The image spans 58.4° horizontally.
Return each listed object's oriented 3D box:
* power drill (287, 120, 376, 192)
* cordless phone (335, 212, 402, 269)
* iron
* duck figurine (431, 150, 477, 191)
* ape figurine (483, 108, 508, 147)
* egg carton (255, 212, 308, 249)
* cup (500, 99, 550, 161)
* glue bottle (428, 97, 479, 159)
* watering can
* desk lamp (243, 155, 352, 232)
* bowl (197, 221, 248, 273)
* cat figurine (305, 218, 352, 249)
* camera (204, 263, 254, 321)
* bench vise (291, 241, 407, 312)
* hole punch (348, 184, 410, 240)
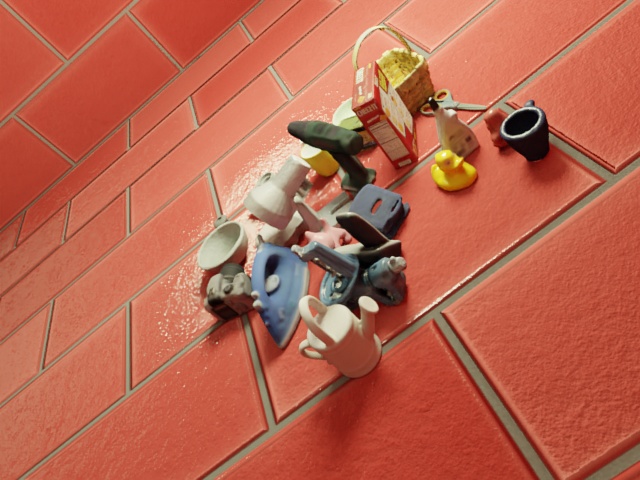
[{"bbox_3d":[0.040,-0.217,1.437,0.228,0.209,0.076,14,65,50],"label":"power drill"},{"bbox_3d":[0.072,-0.002,1.209,0.147,0.186,0.094,-9,49,39],"label":"cordless phone"},{"bbox_3d":[-0.112,0.109,1.315,0.118,0.142,0.258,-24,40,26],"label":"iron"},{"bbox_3d":[0.280,-0.160,1.250,0.104,0.086,0.077,12,63,49],"label":"duck figurine"},{"bbox_3d":[0.382,-0.247,1.232,0.075,0.092,0.078,-1,54,44],"label":"ape figurine"},{"bbox_3d":[-0.100,-0.018,1.493,0.107,0.070,0.150,16,66,51],"label":"egg carton"},{"bbox_3d":[0.425,-0.216,1.156,0.091,0.095,0.118,-4,52,42],"label":"cup"},{"bbox_3d":[0.283,-0.250,1.262,0.078,0.174,0.037,-40,36,6],"label":"glue bottle"},{"bbox_3d":[0.031,0.166,1.072,0.173,0.195,0.100,-45,36,-1],"label":"watering can"},{"bbox_3d":[-0.050,-0.094,1.397,0.203,0.214,0.117,-41,36,5],"label":"desk lamp"},{"bbox_3d":[-0.257,0.032,1.592,0.167,0.075,0.167,-26,39,24],"label":"bowl"},{"bbox_3d":[0.012,0.005,1.319,0.067,0.118,0.128,-20,42,29],"label":"cat figurine"},{"bbox_3d":[-0.223,0.115,1.453,0.143,0.101,0.137,-24,40,25],"label":"camera"},{"bbox_3d":[0.059,0.052,1.137,0.207,0.220,0.121,-32,37,16],"label":"bench vise"},{"bbox_3d":[0.133,-0.067,1.296,0.100,0.091,0.109,8,60,48],"label":"hole punch"}]
